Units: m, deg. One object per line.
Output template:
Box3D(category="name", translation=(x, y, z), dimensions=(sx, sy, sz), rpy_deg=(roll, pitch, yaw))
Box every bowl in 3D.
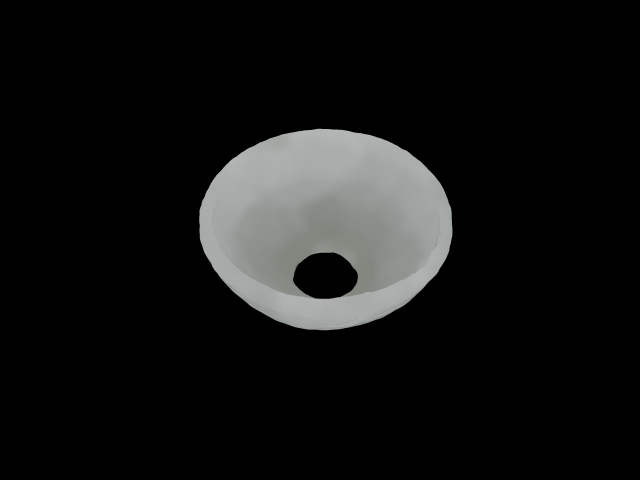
Box3D(category="bowl", translation=(0.004, 0.001, 0.400), dimensions=(0.167, 0.075, 0.167), rpy_deg=(0, 49, 0))
